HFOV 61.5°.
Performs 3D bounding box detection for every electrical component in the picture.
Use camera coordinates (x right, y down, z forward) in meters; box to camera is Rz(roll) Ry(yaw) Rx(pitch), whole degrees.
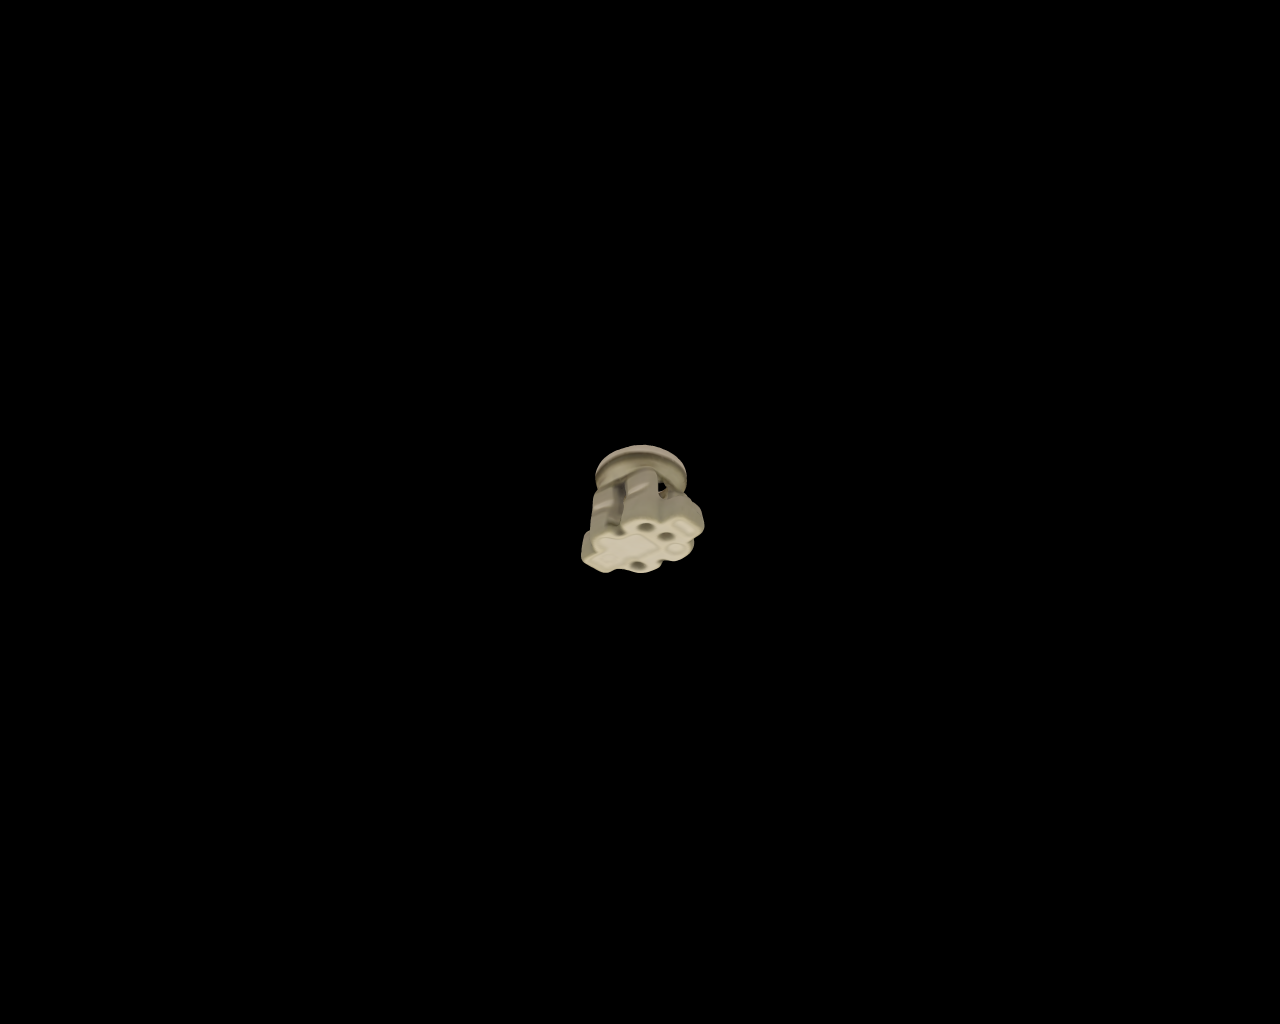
[{"bbox_3d":[0.001,-0.003,0.650,0.078,0.057,0.058,-24,-41,31],"label":"electrical component"}]
